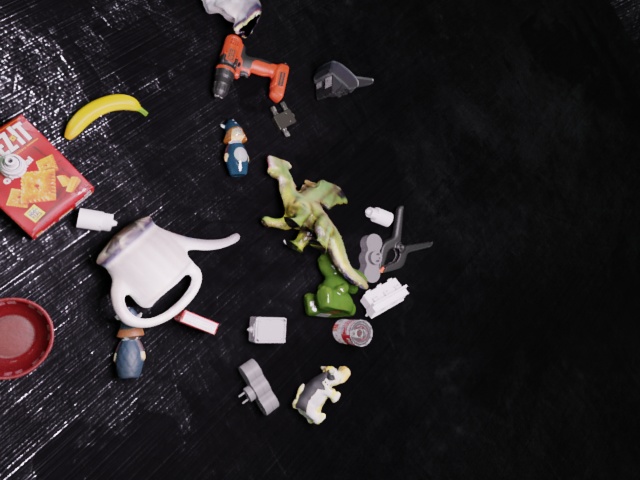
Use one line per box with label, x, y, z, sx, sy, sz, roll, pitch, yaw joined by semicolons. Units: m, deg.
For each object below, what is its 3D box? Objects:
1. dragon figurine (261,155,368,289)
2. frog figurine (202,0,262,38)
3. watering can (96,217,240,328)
dragon figurine;0.004;-0.069;1.369;0.409;0.120;0.248;39;53;-7
frog figurine;-0.235;-0.623;1.349;0.159;0.121;0.140;47;33;-4
watering can;-0.355;0.038;1.195;0.223;0.103;0.354;48;52;-12
